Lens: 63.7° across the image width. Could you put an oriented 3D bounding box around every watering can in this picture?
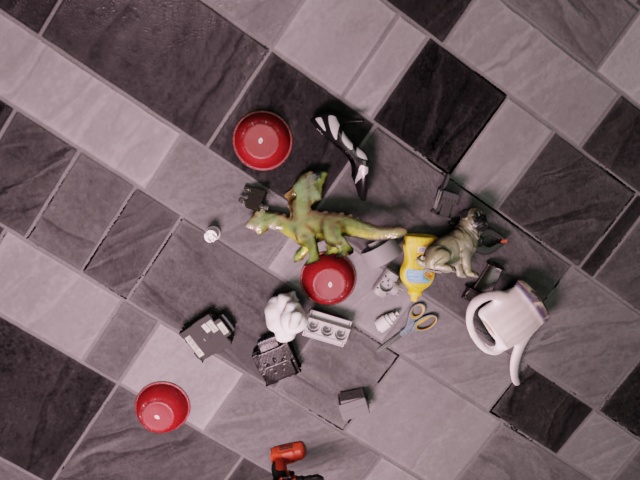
[{"bbox_3d":[0.555,0.256,1.472,0.224,0.106,0.343,-37,113,5],"label":"watering can"}]

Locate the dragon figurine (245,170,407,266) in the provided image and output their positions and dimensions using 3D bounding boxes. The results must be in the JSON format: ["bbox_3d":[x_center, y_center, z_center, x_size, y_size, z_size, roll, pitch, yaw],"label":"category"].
[{"bbox_3d":[0.004,-0.069,1.374,0.409,0.122,0.243,-16,91,6],"label":"dragon figurine"}]

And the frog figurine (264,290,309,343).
[{"bbox_3d":[-0.093,0.216,1.397,0.122,0.161,0.136,8,101,-3],"label":"frog figurine"}]
